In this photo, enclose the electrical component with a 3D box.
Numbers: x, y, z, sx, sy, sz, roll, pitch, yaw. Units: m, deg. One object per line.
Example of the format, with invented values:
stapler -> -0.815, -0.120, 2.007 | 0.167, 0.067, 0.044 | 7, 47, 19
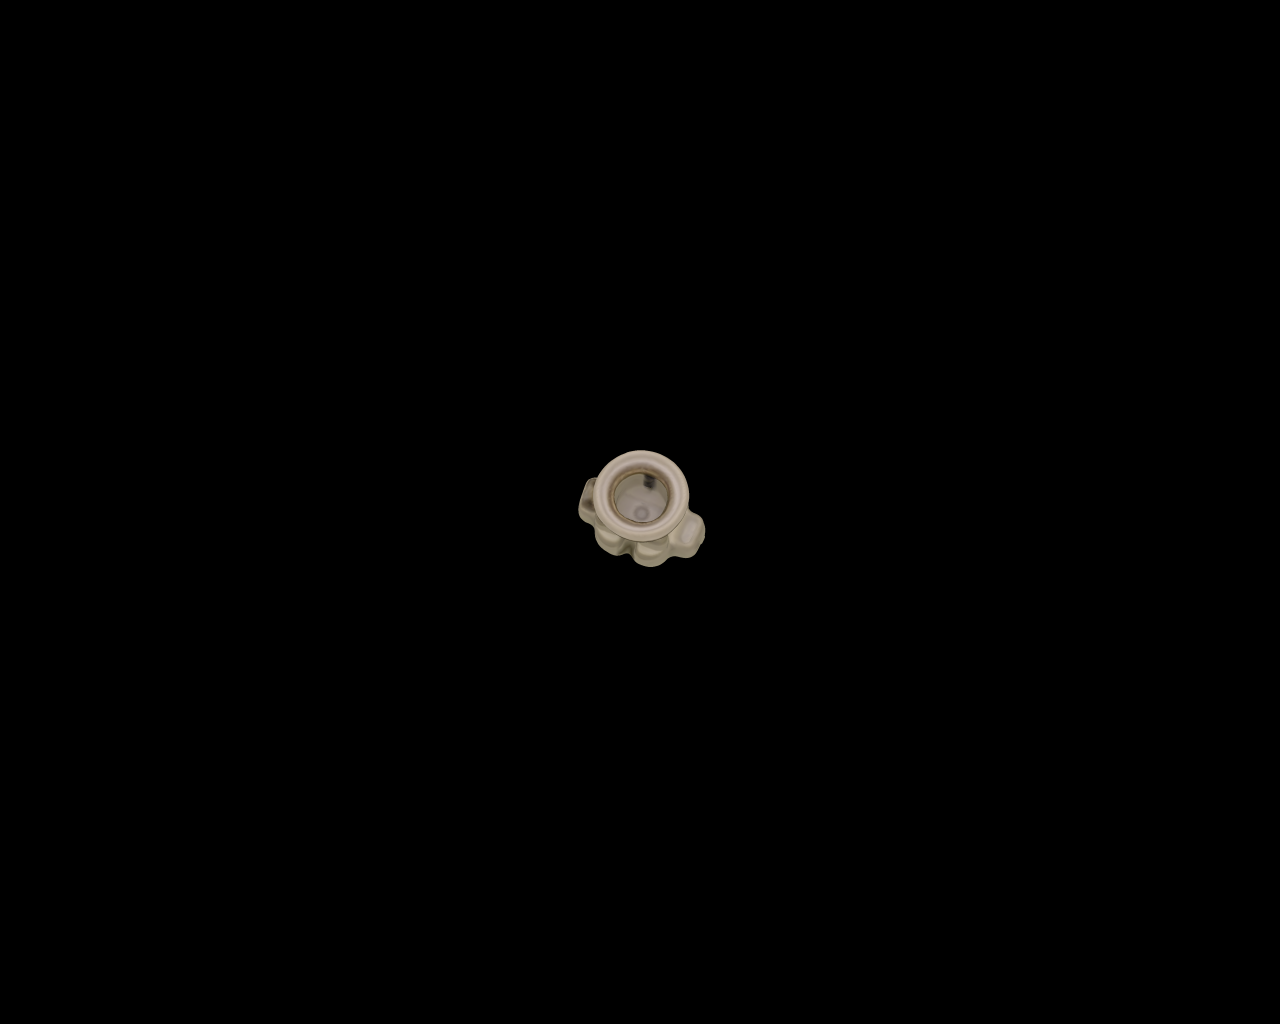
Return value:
electrical component -> 0.001, -0.003, 0.650 | 0.078, 0.058, 0.057 | 21, -18, 7
